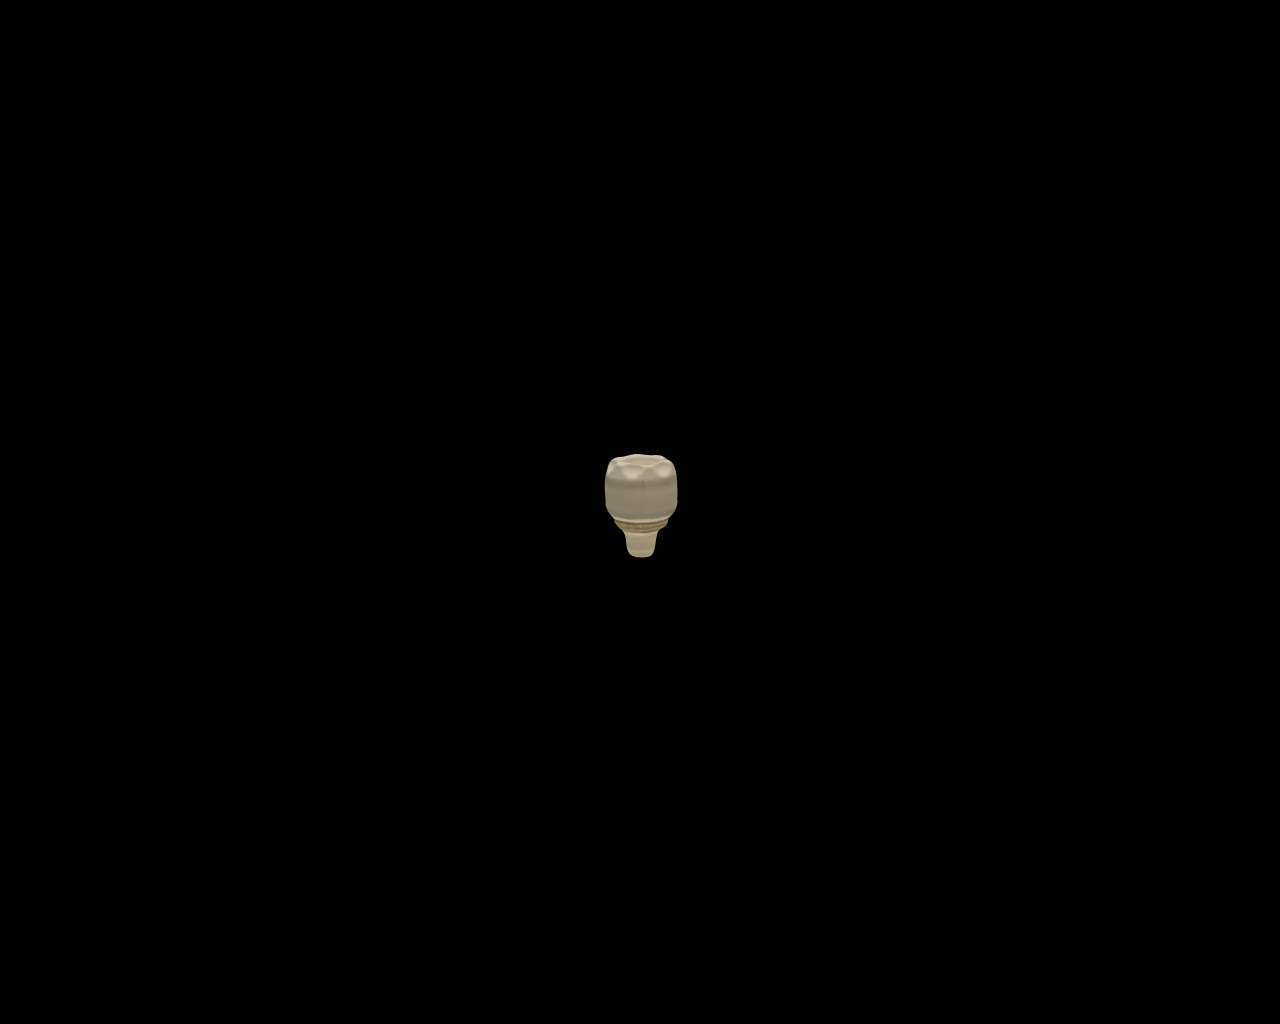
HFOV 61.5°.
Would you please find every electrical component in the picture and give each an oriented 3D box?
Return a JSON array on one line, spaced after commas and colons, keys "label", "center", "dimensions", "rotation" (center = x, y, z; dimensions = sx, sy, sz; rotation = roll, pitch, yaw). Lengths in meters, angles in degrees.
[{"label": "electrical component", "center": [0.001, -0.003, 0.650], "dimensions": [0.043, 0.062, 0.043], "rotation": [0, 14, 0]}]
